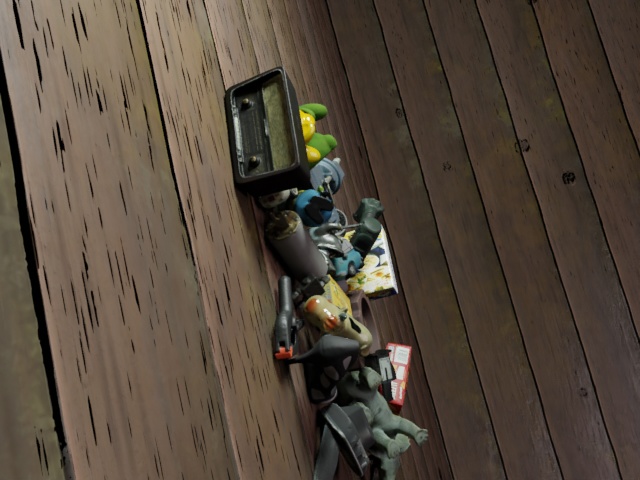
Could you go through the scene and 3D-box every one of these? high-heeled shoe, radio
[{"bbox_3d":[0.036,0.247,1.026,0.248,0.145,0.086,53,26,-54],"label":"high-heeled shoe"},{"bbox_3d":[-0.101,-0.200,1.010,0.073,0.131,0.229,48,30,-62],"label":"radio"}]

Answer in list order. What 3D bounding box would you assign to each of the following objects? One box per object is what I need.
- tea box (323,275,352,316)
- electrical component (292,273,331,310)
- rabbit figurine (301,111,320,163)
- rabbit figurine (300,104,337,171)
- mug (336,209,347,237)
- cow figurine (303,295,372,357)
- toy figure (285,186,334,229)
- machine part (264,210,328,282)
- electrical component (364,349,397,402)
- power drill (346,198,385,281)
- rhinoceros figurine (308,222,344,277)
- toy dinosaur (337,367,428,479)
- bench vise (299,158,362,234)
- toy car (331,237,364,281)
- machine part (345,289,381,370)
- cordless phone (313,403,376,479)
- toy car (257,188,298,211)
[{"bbox_3d":[0.024,0.160,1.251,0.169,0.068,0.098,54,24,-59],"label":"tea box"},{"bbox_3d":[-0.019,0.100,1.112,0.021,0.094,0.063,37,-16,41],"label":"electrical component"},{"bbox_3d":[-0.080,-0.193,1.111,0.173,0.163,0.121,-64,153,-45],"label":"rabbit figurine"},{"bbox_3d":[-0.055,-0.246,1.247,0.170,0.159,0.121,47,36,-6],"label":"rabbit figurine"},{"bbox_3d":[0.044,-0.024,1.536,0.107,0.081,0.109,65,8,-76],"label":"mug"},{"bbox_3d":[0.036,0.178,1.088,0.194,0.085,0.127,43,-7,-34],"label":"cow figurine"},{"bbox_3d":[-0.022,-0.068,1.123,0.089,0.082,0.180,64,-9,-4],"label":"toy figure"},{"bbox_3d":[-0.047,0.019,1.104,0.243,0.079,0.079,60,19,-48],"label":"machine part"},{"bbox_3d":[0.146,0.326,1.295,0.075,0.048,0.119,-7,85,-42],"label":"electrical component"},{"bbox_3d":[0.108,-0.007,1.511,0.232,0.086,0.207,-61,180,45],"label":"power drill"},{"bbox_3d":[-0.003,-0.004,1.250,0.073,0.112,0.190,96,-29,-65],"label":"rhinoceros figurine"},{"bbox_3d":[0.103,0.380,1.214,0.404,0.131,0.192,59,-27,-11],"label":"toy dinosaur"},{"bbox_3d":[0.021,-0.140,1.445,0.223,0.129,0.241,53,36,-18],"label":"bench vise"},{"bbox_3d":[0.043,0.042,1.333,0.161,0.109,0.102,-29,106,-60],"label":"toy car"},{"bbox_3d":[0.096,0.244,1.423,0.201,0.087,0.201,-38,113,-76],"label":"machine part"},{"bbox_3d":[0.039,0.422,1.029,0.184,0.089,0.146,-65,140,-54],"label":"cordless phone"},{"bbox_3d":[-0.074,-0.120,1.126,0.056,0.073,0.202,58,23,-17],"label":"toy car"}]
